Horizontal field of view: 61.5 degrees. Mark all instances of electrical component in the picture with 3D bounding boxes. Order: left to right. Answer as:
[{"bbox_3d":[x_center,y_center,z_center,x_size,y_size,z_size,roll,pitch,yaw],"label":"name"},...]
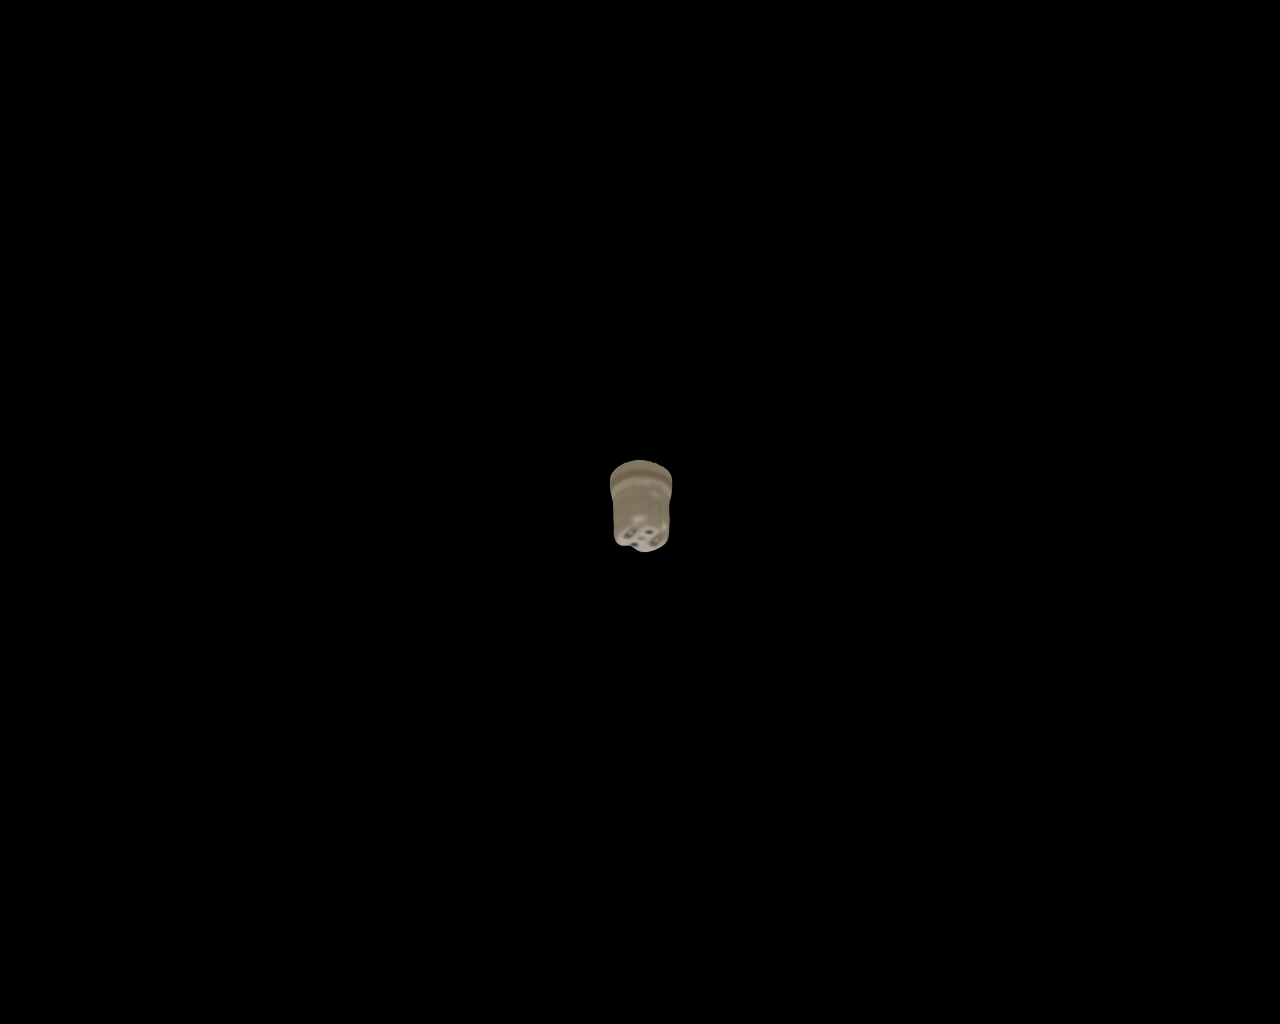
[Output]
[{"bbox_3d":[0.001,-0.003,0.650,0.040,0.046,0.040,0,-31,0],"label":"electrical component"}]
